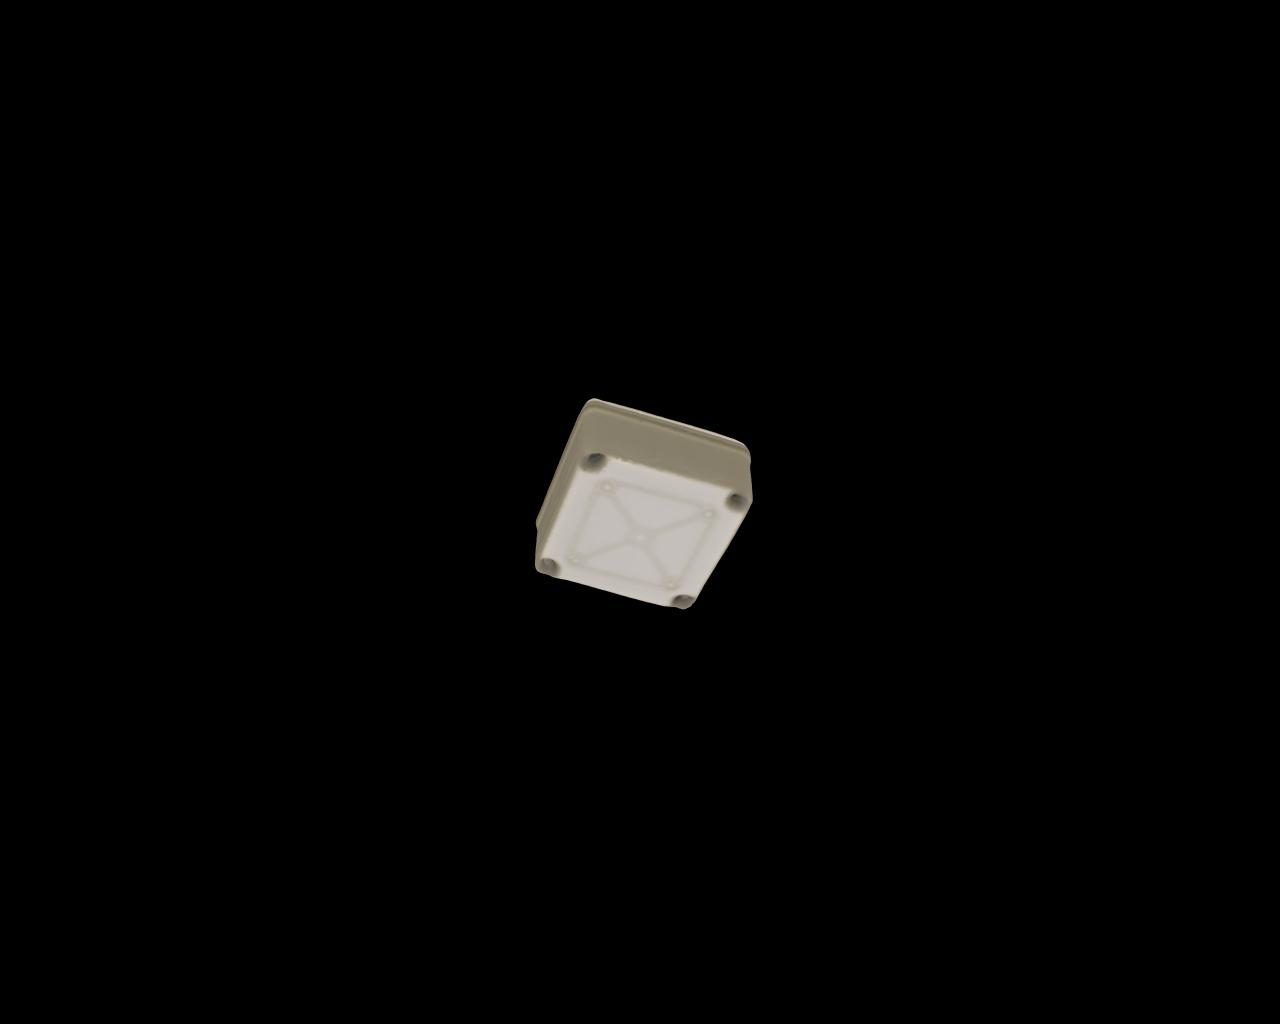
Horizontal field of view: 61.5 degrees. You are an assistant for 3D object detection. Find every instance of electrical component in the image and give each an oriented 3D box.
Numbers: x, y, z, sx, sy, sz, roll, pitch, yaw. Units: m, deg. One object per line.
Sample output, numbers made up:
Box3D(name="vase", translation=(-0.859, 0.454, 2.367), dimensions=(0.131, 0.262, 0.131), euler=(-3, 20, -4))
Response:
Box3D(name="electrical component", translation=(0.001, -0.003, 0.650), dimensions=(0.109, 0.108, 0.056), euler=(16, 40, -13))
